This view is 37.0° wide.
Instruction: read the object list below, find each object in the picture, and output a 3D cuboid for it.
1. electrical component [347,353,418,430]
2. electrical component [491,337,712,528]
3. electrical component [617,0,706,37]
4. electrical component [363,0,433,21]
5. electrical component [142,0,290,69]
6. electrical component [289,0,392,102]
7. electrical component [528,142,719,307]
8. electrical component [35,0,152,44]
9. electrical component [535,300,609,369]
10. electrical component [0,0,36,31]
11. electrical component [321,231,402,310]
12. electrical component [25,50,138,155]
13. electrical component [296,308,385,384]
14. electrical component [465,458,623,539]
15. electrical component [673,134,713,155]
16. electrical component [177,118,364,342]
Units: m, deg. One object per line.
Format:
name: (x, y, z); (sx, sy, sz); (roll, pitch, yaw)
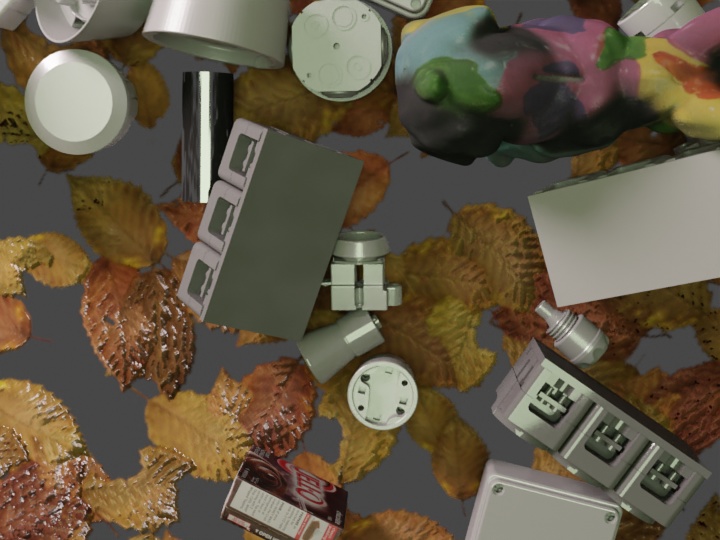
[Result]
electrical component: (0.019, 0.095, 0.860); (0.055, 0.047, 0.055); (0, 97, 3)
electrical component: (0.182, 0.126, 0.832); (0.150, 0.089, 0.061); (34, 97, -1)
electrical component: (0.231, -0.187, 0.811); (0.055, 0.055, 0.047); (-42, 96, 7)
electrical component: (0.035, -0.253, 0.813); (0.078, 0.057, 0.113); (24, 98, 0)
electrical component: (-0.104, -0.193, 0.806); (0.108, 0.108, 0.060); (11, 91, 2)
electrical component: (-0.016, -0.170, 0.828); (0.080, 0.051, 0.080); (1, 98, 4)
electrical component: (0.214, -0.034, 0.797); (0.150, 0.062, 0.089); (-13, 97, 30)
electrical component: (-0.203, -0.220, 0.812); (0.099, 0.064, 0.099); (7, 102, 38)
electrical component: (0.165, 0.048, 0.852); (0.061, 0.035, 0.035); (41, 97, 1)
electrical component: (-0.285, -0.244, 0.838); (0.083, 0.047, 0.075); (44, 97, -2)
electrical component: (0.000, 0.000, 0.851); (0.066, 0.048, 0.055); (0, 104, 4)
electrical component: (-0.217, -0.131, 0.845); (0.080, 0.051, 0.080); (0, 97, 3)
electrical component: (-0.013, 0.057, 0.861); (0.065, 0.044, 0.044); (-30, 94, 1)
electrical component: (0.141, 0.219, 0.862); (0.109, 0.056, 0.108); (14, 97, 2)
electrical component: (0.270, -0.119, 0.815); (0.078, 0.058, 0.057); (-27, 97, 6)
electrical component: (-0.071, -0.031, 0.830); (0.089, 0.062, 0.150); (15, 99, -34)
